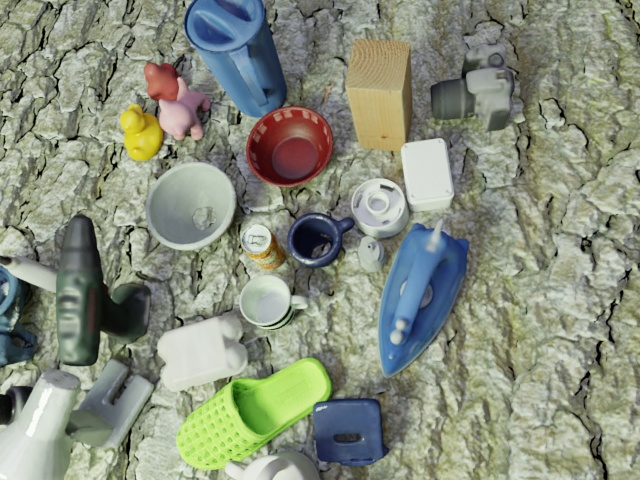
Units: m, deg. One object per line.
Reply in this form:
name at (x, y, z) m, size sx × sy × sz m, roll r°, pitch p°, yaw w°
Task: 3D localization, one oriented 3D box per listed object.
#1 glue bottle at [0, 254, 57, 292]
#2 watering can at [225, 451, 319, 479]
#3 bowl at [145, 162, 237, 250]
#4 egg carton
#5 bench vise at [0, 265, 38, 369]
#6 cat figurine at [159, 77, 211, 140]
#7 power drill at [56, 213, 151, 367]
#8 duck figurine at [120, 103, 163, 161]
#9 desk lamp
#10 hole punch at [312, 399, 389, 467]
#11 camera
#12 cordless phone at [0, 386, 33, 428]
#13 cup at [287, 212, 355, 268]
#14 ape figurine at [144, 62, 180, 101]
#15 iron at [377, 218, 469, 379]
glue bottle at (-0.507, 0.052, 0.998) m, size 0.078 × 0.173 × 0.037 m, roll 23°, pitch 78°, yaw 16°
watering can at (-0.057, 0.359, 0.816) m, size 0.172 × 0.194 × 0.101 m, roll -2°, pitch 73°, yaw 9°
bowl at (-0.223, -0.052, 1.035) m, size 0.167 × 0.075 × 0.167 m, roll -3°, pitch 72°, yaw 9°
egg carton at (-0.196, 0.188, 0.958) m, size 0.150 × 0.069 × 0.107 m, roll -18°, pitch 71°, yaw 4°
bench vise at (-0.563, 0.121, 0.961) m, size 0.121 × 0.220 × 0.207 m, roll -32°, pitch 70°, yaw -1°
cat figurine at (-0.262, -0.243, 1.078) m, size 0.067 × 0.118 × 0.128 m, roll 3°, pitch 73°, yaw 11°
power drill at (-0.360, 0.095, 0.941) m, size 0.075 × 0.209 × 0.229 m, roll -3°, pitch 72°, yaw 9°
duck figurine at (-0.352, -0.211, 1.100) m, size 0.077 × 0.086 × 0.104 m, roll -3°, pitch 72°, yaw 9°
desk lamp at (-0.392, 0.282, 0.885) m, size 0.117 × 0.214 × 0.203 m, roll 26°, pitch 79°, yaw 16°
hole punch at (0.047, 0.292, 0.874) m, size 0.108 × 0.091 × 0.101 m, roll -5°, pitch 72°, yaw 8°
camera at (0.264, -0.271, 1.008) m, size 0.136 × 0.101 × 0.143 m, roll -5°, pitch 72°, yaw 8°
cordless phone at (-0.510, 0.306, 0.913) m, size 0.094 × 0.185 × 0.147 m, roll -22°, pitch 70°, yaw 3°
cup at (0.009, 0.003, 0.968) m, size 0.118 × 0.095 × 0.091 m, roll -28°, pitch 70°, yaw 0°
ape figurine at (-0.313, -0.316, 1.123) m, size 0.076 × 0.092 × 0.078 m, roll 41°, pitch 83°, yaw 19°
iron at (0.148, 0.090, 0.893) m, size 0.118 × 0.141 × 0.258 m, roll 20°, pitch 77°, yaw 15°
